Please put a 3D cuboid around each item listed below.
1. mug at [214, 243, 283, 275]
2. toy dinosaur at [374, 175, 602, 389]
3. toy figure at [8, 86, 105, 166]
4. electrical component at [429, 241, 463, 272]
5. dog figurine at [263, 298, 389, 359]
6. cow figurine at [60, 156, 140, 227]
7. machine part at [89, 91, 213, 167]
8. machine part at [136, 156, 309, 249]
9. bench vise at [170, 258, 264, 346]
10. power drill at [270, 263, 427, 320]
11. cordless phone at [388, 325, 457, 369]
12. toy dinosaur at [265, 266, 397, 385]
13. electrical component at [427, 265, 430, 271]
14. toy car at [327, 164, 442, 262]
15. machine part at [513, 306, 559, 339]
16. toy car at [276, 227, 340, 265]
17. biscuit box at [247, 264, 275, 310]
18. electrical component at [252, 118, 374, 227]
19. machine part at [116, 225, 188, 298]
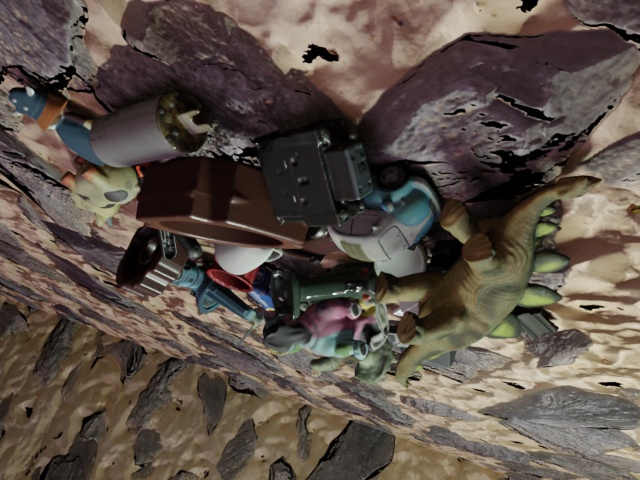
[{"bbox_3d":[-0.114,0.013,0.934,0.109,0.081,0.107,21,152,-27],"label":"mug"},{"bbox_3d":[0.178,0.080,0.671,0.198,0.105,0.471,7,141,-25],"label":"toy dinosaur"},{"bbox_3d":[-0.372,-0.169,0.779,0.154,0.064,0.058,39,-171,-25],"label":"toy figure"},{"bbox_3d":[0.193,0.029,0.749,0.075,0.048,0.119,-3,146,42],"label":"electrical component"},{"bbox_3d":[0.000,0.162,1.011,0.219,0.108,0.191,-9,-177,31],"label":"dog figurine"},{"bbox_3d":[-0.371,-0.089,0.925,0.195,0.085,0.127,-7,137,46],"label":"cow figurine"},{"bbox_3d":[-0.225,-0.140,0.697,0.243,0.079,0.079,0,149,41],"label":"machine part"},{"bbox_3d":[-0.128,-0.047,0.739,0.201,0.087,0.201,0,170,44],"label":"machine part"},{"bbox_3d":[-0.222,0.104,1.133,0.241,0.129,0.223,33,168,17],"label":"bench vise"},{"bbox_3d":[0.038,0.070,0.839,0.207,0.086,0.232,-11,-176,-25],"label":"power drill"},{"bbox_3d":[0.178,0.153,1.013,0.147,0.089,0.184,-2,136,43],"label":"cordless phone"},{"bbox_3d":[0.042,0.186,1.138,0.192,0.131,0.404,-9,138,20],"label":"toy dinosaur"},{"bbox_3d":[0.182,0.064,0.864,0.094,0.021,0.063,2,150,36],"label":"electrical component"},{"bbox_3d":[0.064,-0.026,0.673,0.162,0.103,0.109,4,150,30],"label":"toy car"},{"bbox_3d":[0.315,0.136,0.891,0.084,0.039,0.139,32,153,-35],"label":"machine part"},{"bbox_3d":[-0.002,-0.003,0.835,0.089,0.053,0.202,25,161,-21],"label":"toy car"},{"bbox_3d":[-0.092,0.122,1.161,0.059,0.063,0.202,6,153,27],"label":"biscuit box"},{"bbox_3d":[-0.004,-0.076,0.615,0.134,0.058,0.114,-1,114,42],"label":"electrical component"},{"bbox_3d":[-0.306,0.025,1.006,0.179,0.179,0.056,-6,148,46],"label":"machine part"}]
